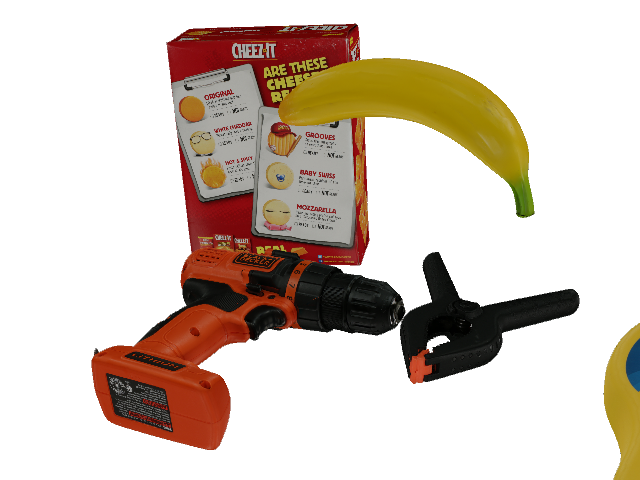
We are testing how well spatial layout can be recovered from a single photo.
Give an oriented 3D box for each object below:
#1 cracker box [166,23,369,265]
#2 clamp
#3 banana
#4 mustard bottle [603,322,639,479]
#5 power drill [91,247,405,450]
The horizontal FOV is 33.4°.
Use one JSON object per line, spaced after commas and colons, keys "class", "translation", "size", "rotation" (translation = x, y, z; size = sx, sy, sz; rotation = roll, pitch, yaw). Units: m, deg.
{"class": "cracker box", "translation": [-0.043, -0.086, 0.979], "size": [0.164, 0.214, 0.072], "rotation": [1, 23, 11]}
{"class": "clamp", "translation": [0.129, 0.071, 1.014], "size": [0.165, 0.036, 0.209], "rotation": [19, 32, 33]}
{"class": "banana", "translation": [0.053, -0.079, 0.665], "size": [0.198, 0.070, 0.037], "rotation": [26, 10, 34]}
{"class": "mustard bottle", "translation": [0.191, 0.088, 0.531], "size": [0.096, 0.058, 0.191], "rotation": [5, 40, 11]}
{"class": "power drill", "translation": [-0.054, 0.070, 0.755], "size": [0.185, 0.057, 0.187], "rotation": [7, 29, 28]}
